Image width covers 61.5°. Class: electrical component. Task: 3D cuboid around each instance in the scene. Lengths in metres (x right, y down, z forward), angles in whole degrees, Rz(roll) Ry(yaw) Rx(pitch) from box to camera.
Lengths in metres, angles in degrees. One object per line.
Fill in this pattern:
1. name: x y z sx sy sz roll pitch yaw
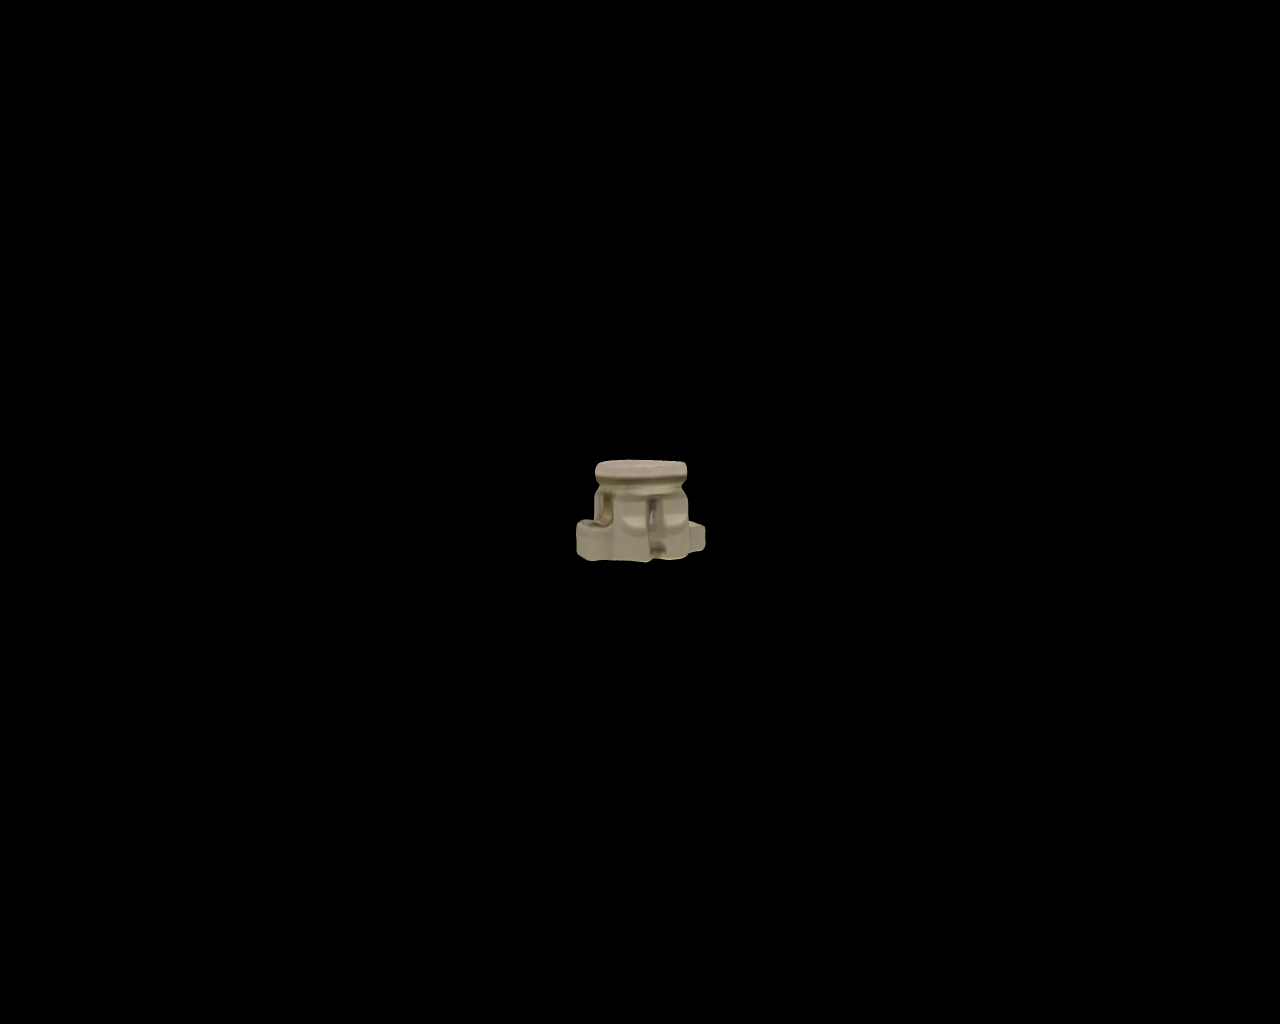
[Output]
1. electrical component: 0.001 -0.003 0.650 0.078 0.057 0.058 -3 8 -22
